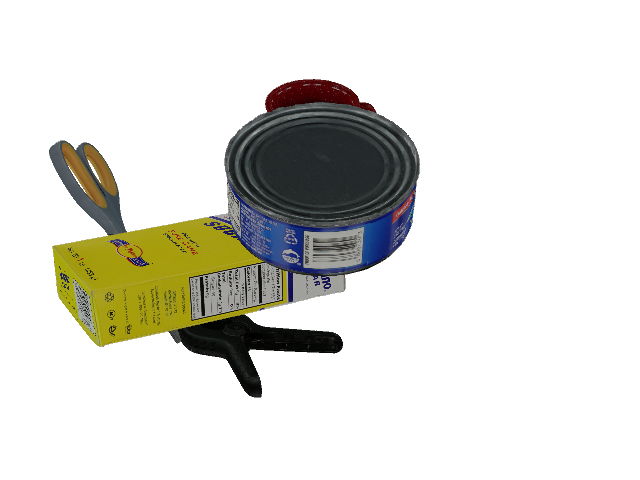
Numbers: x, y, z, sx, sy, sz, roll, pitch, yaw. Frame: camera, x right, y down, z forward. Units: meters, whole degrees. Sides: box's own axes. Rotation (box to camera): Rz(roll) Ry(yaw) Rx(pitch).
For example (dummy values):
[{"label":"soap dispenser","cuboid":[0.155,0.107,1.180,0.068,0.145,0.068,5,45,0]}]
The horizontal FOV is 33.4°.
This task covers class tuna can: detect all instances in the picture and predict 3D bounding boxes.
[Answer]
[{"label":"tuna can","cuboid":[0.001,-0.024,0.477,0.086,0.034,0.086,1,42,-1]}]

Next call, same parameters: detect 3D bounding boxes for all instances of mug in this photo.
[{"label":"mug","cuboid":[0.003,-0.107,1.073,0.117,0.081,0.093,-14,40,-18]}]

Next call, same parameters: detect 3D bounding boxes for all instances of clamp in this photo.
[{"label":"clamp","cuboid":[-0.101,0.122,1.261,0.210,0.036,0.164,15,23,27]}]

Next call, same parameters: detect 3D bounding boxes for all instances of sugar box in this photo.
[{"label":"sugar box","cuboid":[-0.081,0.018,0.719,0.176,0.048,0.093,-14,25,-25]}]

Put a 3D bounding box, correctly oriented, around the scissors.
[{"label":"scissors","cuboid":[-0.175,-0.008,0.952,0.016,0.201,0.096,-27,22,12]}]
